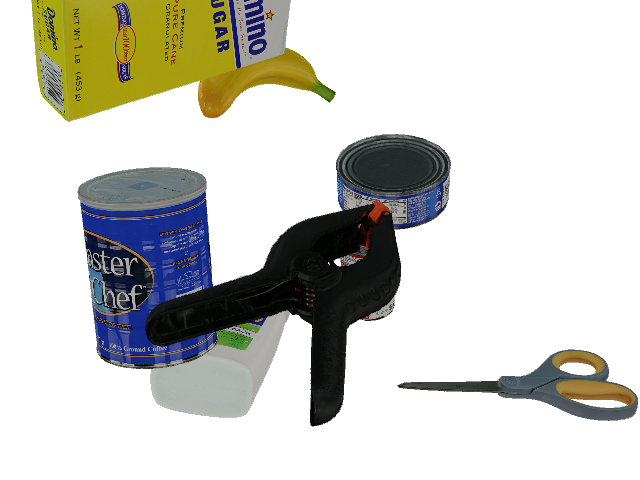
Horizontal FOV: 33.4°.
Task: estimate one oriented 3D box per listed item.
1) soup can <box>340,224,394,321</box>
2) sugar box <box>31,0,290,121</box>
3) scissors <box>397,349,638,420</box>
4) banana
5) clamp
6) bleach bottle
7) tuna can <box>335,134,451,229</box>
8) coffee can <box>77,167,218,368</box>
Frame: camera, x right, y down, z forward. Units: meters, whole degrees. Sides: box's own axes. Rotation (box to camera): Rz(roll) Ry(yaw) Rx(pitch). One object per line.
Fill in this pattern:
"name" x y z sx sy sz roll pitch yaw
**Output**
"soup can" 0.058 0.040 1.321 0.068 0.102 0.068 -2 32 1
"sugar box" -0.097 -0.146 0.689 0.175 0.093 0.048 -23 48 -32
"scissors" 0.170 0.116 0.918 0.202 0.016 0.096 9 28 4
"banana" -0.058 -0.150 0.979 0.070 0.037 0.197 41 32 20
"clamp" 0.000 0.035 0.604 0.120 0.039 0.171 35 50 26
"bleach bottle" -0.092 0.092 1.104 0.102 0.068 0.250 8 21 5
"tuna can" 0.055 -0.045 0.804 0.086 0.034 0.086 -2 35 1
"coffee can" -0.140 0.020 0.877 0.103 0.140 0.103 -2 19 1
